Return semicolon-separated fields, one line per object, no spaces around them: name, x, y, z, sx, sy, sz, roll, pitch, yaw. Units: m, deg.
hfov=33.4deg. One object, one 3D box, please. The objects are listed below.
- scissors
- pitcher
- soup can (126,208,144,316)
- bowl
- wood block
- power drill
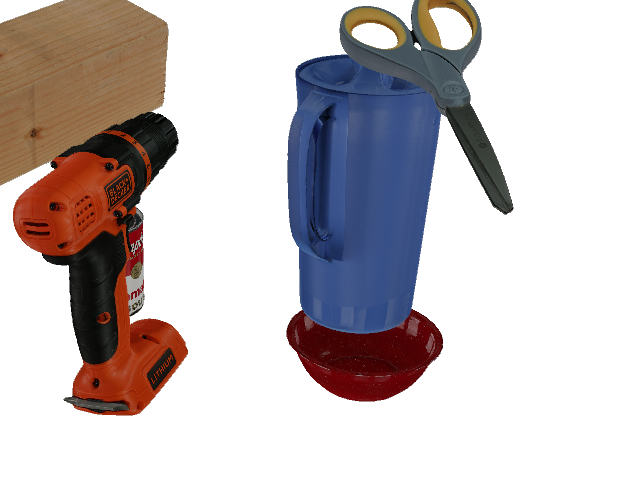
scissors;0.056;-0.086;0.611;0.096;0.016;0.201;2;44;4
pitcher;0.032;-0.039;0.969;0.149;0.243;0.145;-2;24;-11
soup can;-0.213;0.021;1.078;0.068;0.102;0.068;3;29;-2
bowl;0.045;0.120;1.109;0.162;0.055;0.162;2;25;-1
wood block;-0.235;-0.134;0.913;0.090;0.091;0.205;31;42;24
power drill;-0.143;0.015;0.765;0.057;0.188;0.184;2;25;21
